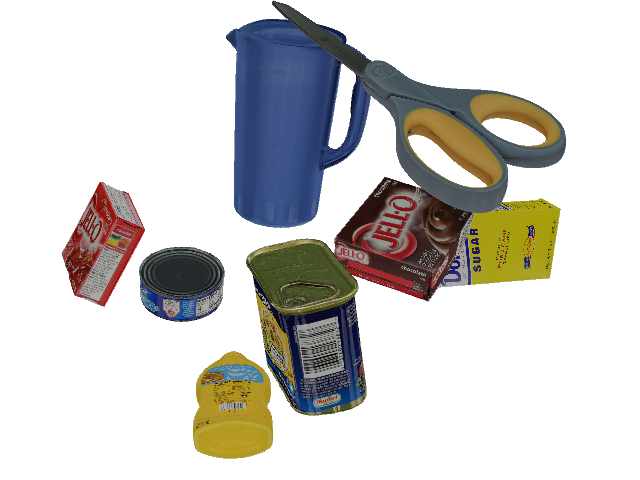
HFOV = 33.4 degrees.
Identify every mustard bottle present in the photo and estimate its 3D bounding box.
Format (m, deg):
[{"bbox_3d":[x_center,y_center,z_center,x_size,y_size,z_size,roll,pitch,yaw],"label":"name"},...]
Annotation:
[{"bbox_3d":[-0.111,0.198,1.358,0.096,0.058,0.191,-4,26,-3],"label":"mustard bottle"}]

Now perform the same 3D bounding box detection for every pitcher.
[{"bbox_3d":[-0.036,-0.141,1.310,0.144,0.243,0.149,-6,26,-25],"label":"pitcher"}]

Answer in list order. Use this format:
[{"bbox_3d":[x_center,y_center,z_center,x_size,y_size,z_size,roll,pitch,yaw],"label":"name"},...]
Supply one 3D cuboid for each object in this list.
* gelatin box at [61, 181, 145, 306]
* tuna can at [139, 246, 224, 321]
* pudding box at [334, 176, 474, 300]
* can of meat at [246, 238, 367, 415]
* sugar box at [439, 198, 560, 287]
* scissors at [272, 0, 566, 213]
[{"bbox_3d":[-0.179,0.001,0.869,0.030,0.073,0.089,25,12,-28],"label":"gelatin box"},{"bbox_3d":[-0.141,0.044,1.085,0.086,0.034,0.086,4,35,-3],"label":"tuna can"},{"bbox_3d":[0.073,-0.004,0.919,0.090,0.039,0.113,19,37,17],"label":"pudding box"},{"bbox_3d":[-0.008,0.057,0.714,0.057,0.084,0.102,-13,24,-13],"label":"can of meat"},{"bbox_3d":[0.194,0.003,1.262,0.176,0.093,0.048,-5,20,-25],"label":"sugar box"},{"bbox_3d":[0.053,-0.084,0.569,0.096,0.016,0.202,-13,45,-19],"label":"scissors"}]
